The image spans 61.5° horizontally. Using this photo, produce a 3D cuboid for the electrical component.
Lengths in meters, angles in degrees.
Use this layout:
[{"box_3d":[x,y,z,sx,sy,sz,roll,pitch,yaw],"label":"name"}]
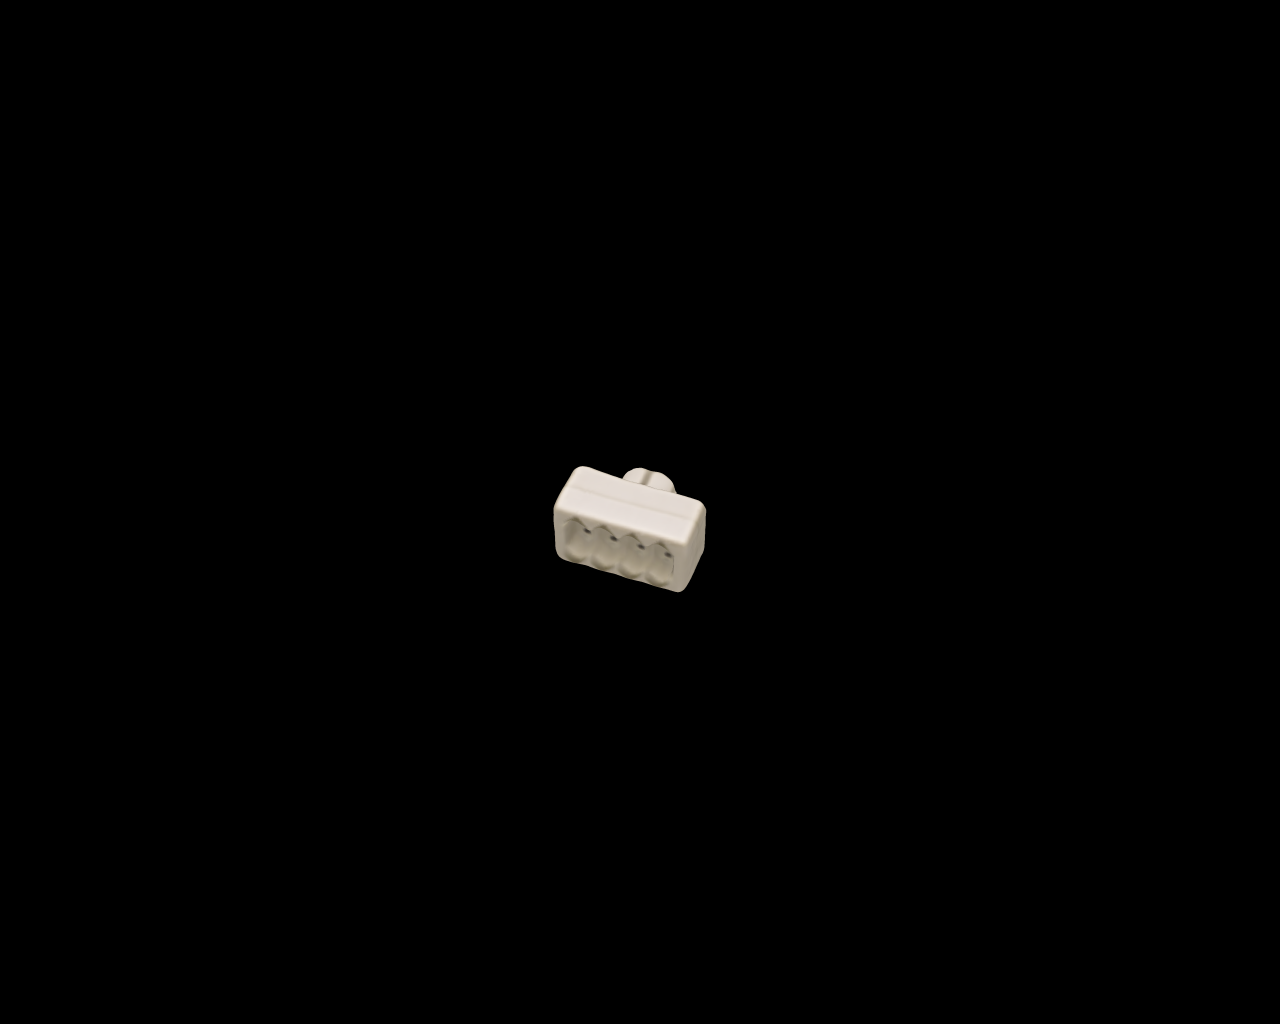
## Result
[{"box_3d":[0.001,-0.003,0.650,0.083,0.076,0.047,17,-39,14],"label":"electrical component"}]
